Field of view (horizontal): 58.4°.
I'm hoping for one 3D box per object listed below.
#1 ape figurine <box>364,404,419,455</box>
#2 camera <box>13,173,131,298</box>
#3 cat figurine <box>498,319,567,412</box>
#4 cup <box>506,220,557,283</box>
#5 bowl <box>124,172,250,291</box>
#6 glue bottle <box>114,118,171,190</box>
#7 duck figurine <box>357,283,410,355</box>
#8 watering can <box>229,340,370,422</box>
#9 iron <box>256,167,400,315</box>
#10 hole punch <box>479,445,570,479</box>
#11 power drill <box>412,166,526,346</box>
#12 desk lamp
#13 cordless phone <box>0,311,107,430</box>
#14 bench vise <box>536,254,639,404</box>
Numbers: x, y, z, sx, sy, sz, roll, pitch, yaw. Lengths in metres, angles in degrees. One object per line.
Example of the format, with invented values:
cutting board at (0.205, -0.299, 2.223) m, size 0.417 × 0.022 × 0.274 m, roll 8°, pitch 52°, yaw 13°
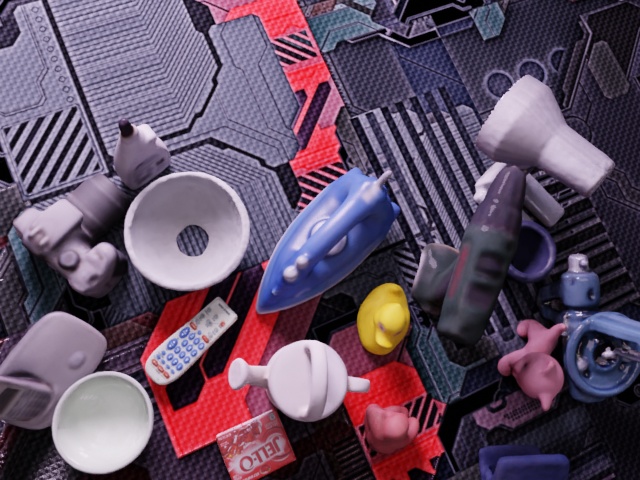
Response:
ape figurine at (0.098, 0.254, 0.777) m, size 0.078 × 0.092 × 0.076 m, roll 39°, pitch 75°, yaw 2°
camera at (-0.313, -0.015, 0.770) m, size 0.143 × 0.100 × 0.137 m, roll 41°, pitch 75°, yaw 2°
cat figurine at (0.315, 0.174, 0.815) m, size 0.067 × 0.117 × 0.128 m, roll 32°, pitch 75°, yaw 0°
cup at (0.276, 0.024, 0.855) m, size 0.118 × 0.095 × 0.092 m, roll 4°, pitch 77°, yaw -8°
bowl at (-0.182, -0.006, 0.801) m, size 0.167 × 0.074 × 0.167 m, roll 2°, pitch 77°, yaw -8°
glue bottle at (-0.246, -0.123, 0.767) m, size 0.078 × 0.173 × 0.037 m, roll -39°, pitch 85°, yaw -14°
duck figurine at (0.098, 0.110, 0.813) m, size 0.077 × 0.086 × 0.104 m, roll 18°, pitch 75°, yaw -4°
watering can at (-0.024, 0.179, 0.723) m, size 0.173 × 0.194 × 0.101 m, roll -15°, pitch 80°, yaw -11°
iron at (0.007, 0.003, 0.794) m, size 0.118 × 0.141 × 0.258 m, roll 43°, pitch 75°, yaw 3°
hole punch at (0.283, 0.339, 0.787) m, size 0.109 × 0.091 × 0.101 m, roll 1°, pitch 77°, yaw -8°
power drill at (0.199, 0.031, 0.783) m, size 0.075 × 0.208 × 0.230 m, roll 18°, pitch 75°, yaw -4°
desk lamp at (0.308, -0.110, 0.828) m, size 0.203 × 0.213 × 0.118 m, roll 45°, pitch 75°, yaw 3°
cordless phone at (-0.342, 0.154, 0.684) m, size 0.094 × 0.185 × 0.148 m, roll 30°, pitch 75°, yaw -1°
bench vise at (0.382, 0.123, 0.784) m, size 0.121 × 0.219 × 0.207 m, roll -26°, pitch 82°, yaw -13°
